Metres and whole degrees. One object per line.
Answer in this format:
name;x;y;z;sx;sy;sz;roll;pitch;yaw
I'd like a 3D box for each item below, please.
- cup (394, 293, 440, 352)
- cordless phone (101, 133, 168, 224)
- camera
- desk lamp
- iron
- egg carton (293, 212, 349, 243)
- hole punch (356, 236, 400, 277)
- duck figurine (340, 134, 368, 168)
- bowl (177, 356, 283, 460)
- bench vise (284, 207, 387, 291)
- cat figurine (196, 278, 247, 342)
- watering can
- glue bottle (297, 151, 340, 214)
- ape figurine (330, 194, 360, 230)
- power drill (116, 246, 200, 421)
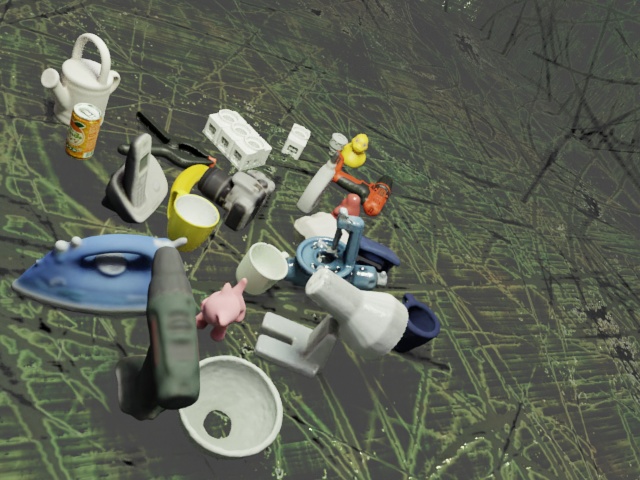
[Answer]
cup;0.183;0.179;1.196;0.092;0.095;0.117;7;45;-31
cordless phone;-0.334;-0.136;1.090;0.094;0.185;0.147;27;37;-8
camera;-0.183;-0.113;1.245;0.137;0.100;0.143;33;37;0
desk lamp;0.020;0.150;1.009;0.203;0.213;0.118;24;38;-12
iron;-0.345;0.039;0.925;0.259;0.141;0.118;3;46;-34
egg carton;0.012;0.005;1.283;0.107;0.069;0.150;-19;61;-46
hole punch;0.123;0.032;1.317;0.109;0.091;0.101;25;38;-11
duck figurine;0.108;-0.266;1.639;0.077;0.086;0.104;30;37;-4
bowl;-0.146;0.266;0.875;0.168;0.074;0.167;20;39;-17
bench vise;0.051;0.027;1.162;0.208;0.219;0.121;8;44;-30
cat figurine;-0.164;0.113;0.995;0.067;0.117;0.128;35;37;3
watering can;-0.487;-0.330;1.185;0.101;0.194;0.173;29;37;-5
glue bottle;0.005;-0.142;1.354;0.037;0.173;0.078;37;37;5
ape figurine;0.069;-0.075;1.395;0.078;0.092;0.076;-1;49;-37
power drill;-0.232;0.154;0.825;0.076;0.208;0.229;4;46;-32
